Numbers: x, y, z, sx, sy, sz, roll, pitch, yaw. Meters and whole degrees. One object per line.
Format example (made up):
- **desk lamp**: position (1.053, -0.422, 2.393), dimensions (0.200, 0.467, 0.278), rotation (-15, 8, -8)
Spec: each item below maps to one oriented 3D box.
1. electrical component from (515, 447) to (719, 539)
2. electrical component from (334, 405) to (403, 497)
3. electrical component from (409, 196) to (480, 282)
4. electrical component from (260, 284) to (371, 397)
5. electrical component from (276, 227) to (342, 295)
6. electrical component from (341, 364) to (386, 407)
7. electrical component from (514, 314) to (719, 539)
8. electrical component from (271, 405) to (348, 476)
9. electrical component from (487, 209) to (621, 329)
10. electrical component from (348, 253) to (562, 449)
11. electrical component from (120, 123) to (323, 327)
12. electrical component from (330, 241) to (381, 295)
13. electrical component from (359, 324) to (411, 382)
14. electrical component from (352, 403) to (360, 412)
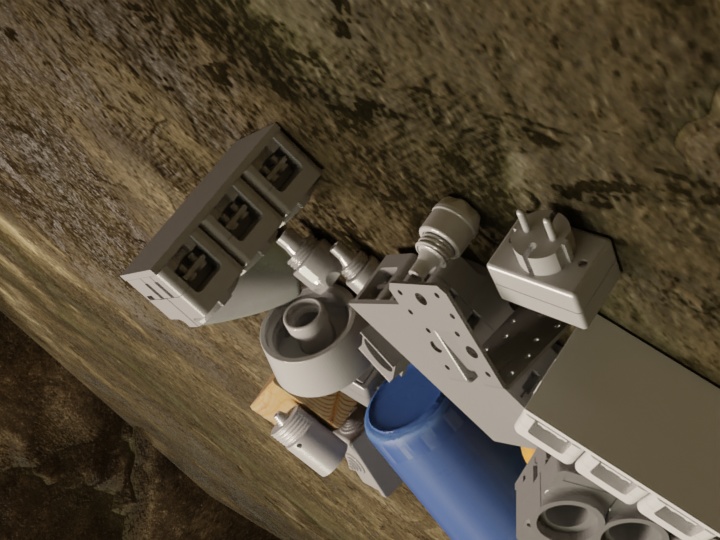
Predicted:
- **electrical component**: position (0.203, 0.179, 0.814), dimensions (0.150, 0.061, 0.089), rotation (16, 130, -5)
- **electrical component**: position (0.027, 0.191, 1.213), dimensions (0.048, 0.100, 0.099), rotation (15, 141, 55)
- **electrical component**: position (0.054, -0.019, 0.732), dimensions (0.035, 0.061, 0.035), rotation (32, 161, 13)
- **electrical component**: position (-0.043, 0.060, 1.023), dimensions (0.108, 0.108, 0.060), rotation (20, 149, 39)
- **electrical component**: position (-0.045, -0.012, 0.948), dimensions (0.062, 0.043, 0.043), rotation (40, 161, -6)
- **electrical component**: position (-0.002, 0.090, 1.083), dimensions (0.096, 0.061, 0.061), rotation (29, 160, 19)
- **electrical component**: position (0.196, 0.110, 0.749), dimensions (0.150, 0.089, 0.061), rotation (32, 161, 11)
- **electrical component**: position (-0.057, 0.175, 1.130), dimensions (0.081, 0.043, 0.043), rotation (40, 161, -13)
- **electrical component**: position (0.116, -0.011, 0.666), dimensions (0.066, 0.047, 0.076), rotation (22, 156, 36)
- **electrical component**: position (0.095, 0.063, 0.855), dimensions (0.186, 0.060, 0.105), rotation (44, 159, -21)
- **electrical component**: position (-0.105, -0.033, 0.836), dimensions (0.062, 0.150, 0.089), rotation (44, 160, -18)
- **electrical component**: position (0.000, 0.000, 0.912), dimensions (0.061, 0.035, 0.035), rotation (43, 160, -13)
- **electrical component**: position (0.037, 0.057, 0.934), dimensions (0.042, 0.064, 0.081), rotation (48, 164, 15)
- **electrical component**: position (0.008, 0.159, 1.254), dimensions (0.040, 0.046, 0.040), rotation (32, 161, 13)
